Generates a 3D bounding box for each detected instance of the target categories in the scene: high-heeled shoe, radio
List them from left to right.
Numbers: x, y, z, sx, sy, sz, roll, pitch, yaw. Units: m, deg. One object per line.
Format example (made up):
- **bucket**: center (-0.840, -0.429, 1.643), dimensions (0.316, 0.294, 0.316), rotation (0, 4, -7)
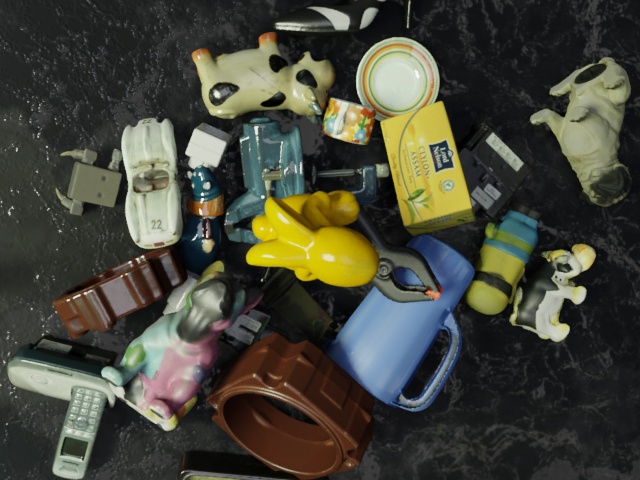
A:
- **radio**: center (-0.105, 0.403, 0.814), dimensions (0.230, 0.073, 0.131), rotation (10, 92, -9)
- **high-heeled shoe**: center (0.048, -0.370, 0.769), dimensions (0.249, 0.086, 0.145), rotation (-11, 108, -21)

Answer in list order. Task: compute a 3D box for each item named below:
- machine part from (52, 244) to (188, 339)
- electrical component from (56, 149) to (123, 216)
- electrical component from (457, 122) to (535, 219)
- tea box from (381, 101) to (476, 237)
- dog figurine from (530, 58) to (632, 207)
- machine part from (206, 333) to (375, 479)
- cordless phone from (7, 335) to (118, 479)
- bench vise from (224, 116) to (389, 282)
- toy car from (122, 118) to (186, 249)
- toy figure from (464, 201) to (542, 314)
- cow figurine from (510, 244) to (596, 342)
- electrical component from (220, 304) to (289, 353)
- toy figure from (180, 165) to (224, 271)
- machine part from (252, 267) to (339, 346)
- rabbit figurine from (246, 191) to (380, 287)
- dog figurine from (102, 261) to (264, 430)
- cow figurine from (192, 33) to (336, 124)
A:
- **machine part**: center (-0.260, 0.063, 0.717), dimensions (0.179, 0.179, 0.056), rotation (-25, 101, -6)
- **electrical component**: center (-0.327, -0.084, 0.761), dimensions (0.078, 0.045, 0.102), rotation (5, 97, -37)
- **electrical component**: center (0.244, -0.098, 0.839), dimensions (0.115, 0.058, 0.134), rotation (43, 87, -7)
- **tea box**: center (0.155, -0.101, 0.775), dimensions (0.098, 0.068, 0.169), rotation (-17, 70, 17)
- **dog figurine**: center (0.453, -0.169, 0.855), dimensions (0.172, 0.121, 0.190), rotation (-45, 113, 0)
- **machine part**: center (-0.042, 0.238, 0.748), dimensions (0.201, 0.201, 0.087), rotation (44, 44, -12)
- **cordless phone**: center (-0.371, 0.240, 0.759), dimensions (0.147, 0.089, 0.184), rotation (16, 96, -10)
- **bench vise**: center (-0.019, -0.067, 0.772), dimensions (0.241, 0.129, 0.223), rotation (-5, 98, -4)
- **toy car**: center (-0.229, -0.084, 0.737), dimensions (0.074, 0.056, 0.202), rotation (-10, 67, -4)
- **toy figure**: center (0.282, 0.028, 0.836), dimensions (0.082, 0.089, 0.180), rotation (29, 95, 29)
- **cow figurine**: center (0.371, 0.073, 0.868), dimensions (0.098, 0.068, 0.167), rotation (24, 90, -4)
- **electrical component**: center (-0.105, 0.134, 0.808), dimensions (0.119, 0.048, 0.075), rotation (33, 90, -8)
- **toy figure**: center (-0.167, -0.032, 0.765), dimensions (0.064, 0.058, 0.154), rotation (21, 112, 18)
- **machine part**: center (-0.031, 0.096, 0.800), dimensions (0.084, 0.039, 0.139), rotation (-40, 72, -13)
- **rabbit figurine**: center (-0.001, -0.002, 0.640), dimensions (0.162, 0.173, 0.121), rotation (16, 101, -34)
- **dog figurine**: center (-0.174, 0.136, 0.732), dimensions (0.108, 0.191, 0.219), rotation (35, 61, 7)
- **cow figurine**: center (-0.071, -0.221, 0.768), dimensions (0.195, 0.085, 0.127), rotation (-15, 90, -10)
